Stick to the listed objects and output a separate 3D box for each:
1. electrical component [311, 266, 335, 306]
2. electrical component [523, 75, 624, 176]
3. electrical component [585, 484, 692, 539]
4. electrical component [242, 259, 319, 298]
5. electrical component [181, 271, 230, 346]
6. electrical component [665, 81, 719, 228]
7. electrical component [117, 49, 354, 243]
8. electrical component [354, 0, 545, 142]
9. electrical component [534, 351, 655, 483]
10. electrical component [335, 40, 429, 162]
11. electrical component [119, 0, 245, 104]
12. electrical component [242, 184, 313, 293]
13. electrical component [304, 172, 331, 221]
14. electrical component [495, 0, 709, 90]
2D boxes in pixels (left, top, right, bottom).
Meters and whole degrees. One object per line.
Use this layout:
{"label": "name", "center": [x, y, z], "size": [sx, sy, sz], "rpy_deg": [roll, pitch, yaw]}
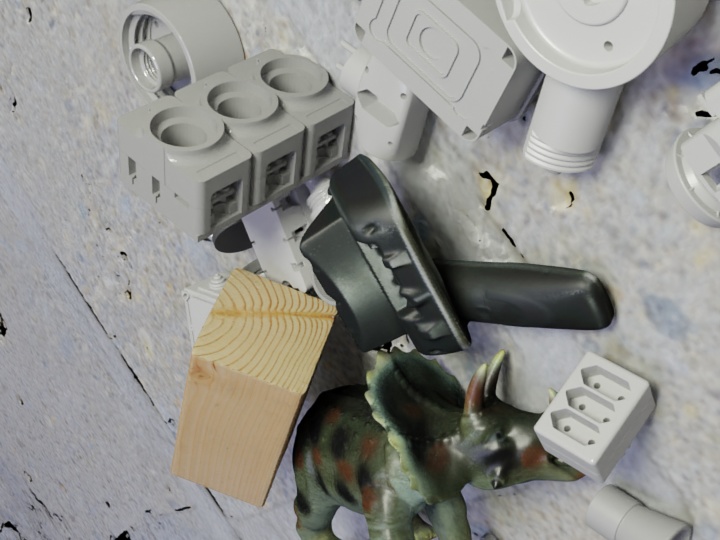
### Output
{"label": "electrical component", "center": [0.000, 0.000, 0.814], "size": [0.044, 0.065, 0.044], "rpy_deg": [10, 105, 38]}
{"label": "electrical component", "center": [0.123, -0.089, 0.624], "size": [0.043, 0.043, 0.081], "rpy_deg": [38, 140, 25]}
{"label": "electrical component", "center": [0.190, 0.178, 0.746], "size": [0.065, 0.044, 0.044], "rpy_deg": [30, 136, 39]}
{"label": "electrical component", "center": [-0.069, 0.019, 0.917], "size": [0.078, 0.058, 0.057], "rpy_deg": [-1, 118, 50]}
{"label": "electrical component", "center": [-0.119, 0.044, 0.995], "size": [0.062, 0.061, 0.096], "rpy_deg": [17, 121, 41]}
{"label": "electrical component", "center": [0.196, -0.057, 0.552], "size": [0.078, 0.058, 0.057], "rpy_deg": [55, 141, 3]}
{"label": "electrical component", "center": [-0.088, -0.097, 0.773], "size": [0.089, 0.150, 0.061], "rpy_deg": [37, 140, 26]}
{"label": "electrical component", "center": [0.060, -0.144, 0.645], "size": [0.113, 0.057, 0.078], "rpy_deg": [46, 142, 16]}
{"label": "electrical component", "center": [0.159, 0.104, 0.713], "size": [0.047, 0.065, 0.076], "rpy_deg": [29, 164, 33]}
{"label": "electrical component", "center": [0.013, -0.126, 0.725], "size": [0.079, 0.043, 0.077], "rpy_deg": [40, 140, 23]}
{"label": "electrical component", "center": [-0.151, -0.171, 0.868], "size": [0.108, 0.060, 0.108], "rpy_deg": [29, 135, 33]}
{"label": "electrical component", "center": [-0.052, -0.034, 0.858], "size": [0.050, 0.056, 0.089], "rpy_deg": [-2, 114, 50]}
{"label": "electrical component", "center": [-0.020, -0.051, 0.820], "size": [0.062, 0.043, 0.043], "rpy_deg": [53, 144, 9]}
{"label": "electrical component", "center": [0.129, -0.154, 0.554], "size": [0.108, 0.060, 0.108], "rpy_deg": [29, 135, 34]}
